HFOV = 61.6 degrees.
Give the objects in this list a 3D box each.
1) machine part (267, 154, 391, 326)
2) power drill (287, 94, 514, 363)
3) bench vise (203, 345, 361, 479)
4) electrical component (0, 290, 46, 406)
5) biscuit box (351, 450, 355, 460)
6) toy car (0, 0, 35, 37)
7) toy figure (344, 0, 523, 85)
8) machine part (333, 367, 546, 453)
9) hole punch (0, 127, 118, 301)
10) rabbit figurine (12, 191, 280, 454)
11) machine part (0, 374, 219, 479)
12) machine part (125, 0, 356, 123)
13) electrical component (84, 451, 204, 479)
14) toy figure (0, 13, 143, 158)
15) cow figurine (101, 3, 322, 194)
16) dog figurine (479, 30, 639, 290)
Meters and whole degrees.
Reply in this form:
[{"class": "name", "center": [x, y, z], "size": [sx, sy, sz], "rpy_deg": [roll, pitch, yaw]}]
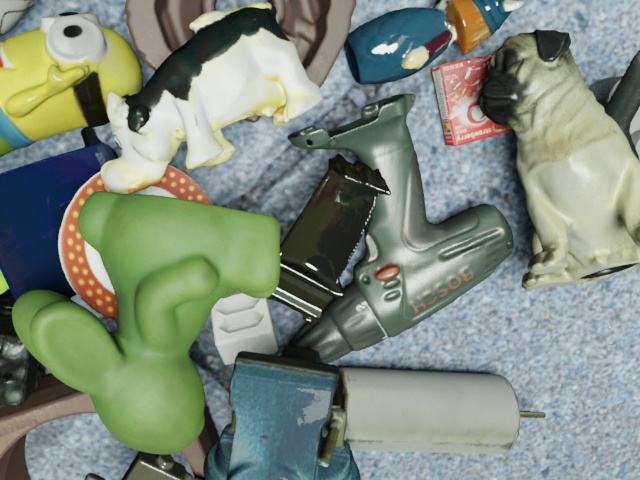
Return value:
[{"class": "machine part", "center": [-0.001, -0.001, 0.423], "size": [0.084, 0.039, 0.138], "rpy_deg": [33, 110, -1]}, {"class": "power drill", "center": [0.044, -0.010, 0.475], "size": [0.232, 0.086, 0.207], "rpy_deg": [-23, 99, -1]}, {"class": "bench vise", "center": [-0.028, 0.188, 0.379], "size": [0.129, 0.224, 0.240], "rpy_deg": [7, 98, -9]}, {"class": "electrical component", "center": [-0.273, 0.081, 0.418], "size": [0.115, 0.134, 0.058], "rpy_deg": [7, 101, -12]}, {"class": "biscuit box", "center": [-0.004, 0.293, 0.537], "size": [0.063, 0.059, 0.202], "rpy_deg": [1, 101, -8]}, {"class": "toy car", "center": [-0.273, -0.196, 0.389], "size": [0.162, 0.109, 0.102], "rpy_deg": [0, 125, -20]}, {"class": "toy figure", "center": [0.098, -0.180, 0.458], "size": [0.154, 0.058, 0.064], "rpy_deg": [-21, 82, -1]}, {"class": "machine part", "center": [0.097, 0.164, 0.518], "size": [0.243, 0.079, 0.079], "rpy_deg": [4, 101, -9]}, {"class": "hole punch", "center": [-0.205, -0.013, 0.435], "size": [0.116, 0.092, 0.142], "rpy_deg": [-22, 100, -7]}, {"class": "rabbit figurine", "center": [-0.111, 0.058, 0.361], "size": [0.159, 0.121, 0.170], "rpy_deg": [13, 80, -37]}, {"class": "machine part", "center": [-0.192, 0.213, 0.482], "size": [0.201, 0.087, 0.200], "rpy_deg": [-18, 103, -3]}, {"class": "machine part", "center": [-0.062, -0.185, 0.436], "size": [0.179, 0.056, 0.179], "rpy_deg": [-2, 102, -9]}, {"class": "electrical component", "center": [-0.139, 0.200, 0.431], "size": [0.094, 0.021, 0.063], "rpy_deg": [31, 95, -12]}, {"class": "toy figure", "center": [-0.228, -0.111, 0.412], "size": [0.180, 0.089, 0.082], "rpy_deg": [-27, 77, -4]}, {"class": "cow figurine", "center": [-0.092, -0.100, 0.384], "size": [0.167, 0.068, 0.098], "rpy_deg": [-28, 102, -4]}, {"class": "dog figurine", "center": [0.208, -0.065, 0.455], "size": [0.121, 0.172, 0.190], "rpy_deg": [-15, 70, 13]}]
